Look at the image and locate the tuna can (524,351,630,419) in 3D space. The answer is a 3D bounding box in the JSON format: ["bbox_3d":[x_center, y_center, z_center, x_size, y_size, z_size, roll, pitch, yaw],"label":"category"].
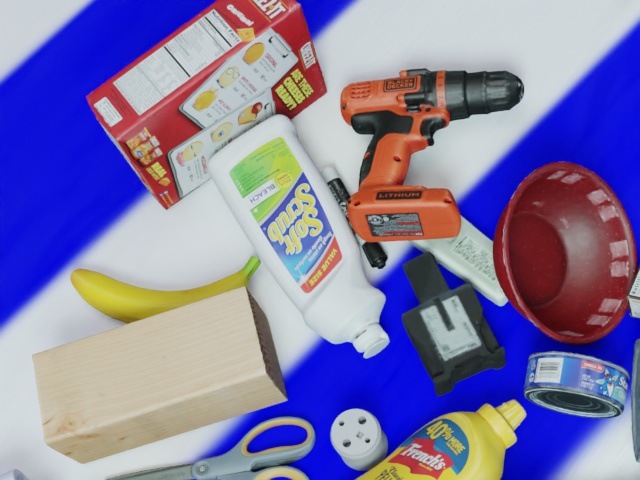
[{"bbox_3d":[0.218,0.124,0.910,0.086,0.086,0.033,9,70,15],"label":"tuna can"}]

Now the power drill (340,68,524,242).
[{"bbox_3d":[0.103,-0.088,1.028,0.185,0.057,0.187,-4,51,17],"label":"power drill"}]

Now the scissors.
[{"bbox_3d":[-0.093,0.224,0.968,0.202,0.016,0.096,-23,63,1],"label":"scissors"}]

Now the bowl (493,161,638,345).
[{"bbox_3d":[0.208,0.014,0.952,0.161,0.055,0.162,6,79,-31],"label":"bowl"}]

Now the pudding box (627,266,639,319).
[{"bbox_3d":[0.337,0.035,0.934,0.114,0.039,0.090,12,61,34],"label":"pudding box"}]

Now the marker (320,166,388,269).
[{"bbox_3d":[0.033,-0.022,1.051,0.020,0.020,0.121,-28,63,-2],"label":"marker"}]

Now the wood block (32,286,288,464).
[{"bbox_3d":[-0.145,0.127,0.982,0.206,0.090,0.091,-18,64,4],"label":"wood block"}]

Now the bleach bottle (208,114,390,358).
[{"bbox_3d":[-0.007,0.001,1.026,0.102,0.068,0.251,-33,66,-4],"label":"bleach bottle"}]

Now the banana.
[{"bbox_3d":[-0.155,0.056,1.048,0.198,0.037,0.069,-3,50,9],"label":"banana"}]

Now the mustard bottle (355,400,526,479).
[{"bbox_3d":[0.096,0.200,0.904,0.191,0.058,0.096,-37,23,-8],"label":"mustard bottle"}]

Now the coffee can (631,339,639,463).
[{"bbox_3d":[0.331,0.134,0.872,0.140,0.103,0.103,1,66,12],"label":"coffee can"}]

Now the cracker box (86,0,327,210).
[{"bbox_3d":[-0.107,-0.145,1.055,0.213,0.164,0.072,-38,67,-6],"label":"cracker box"}]
